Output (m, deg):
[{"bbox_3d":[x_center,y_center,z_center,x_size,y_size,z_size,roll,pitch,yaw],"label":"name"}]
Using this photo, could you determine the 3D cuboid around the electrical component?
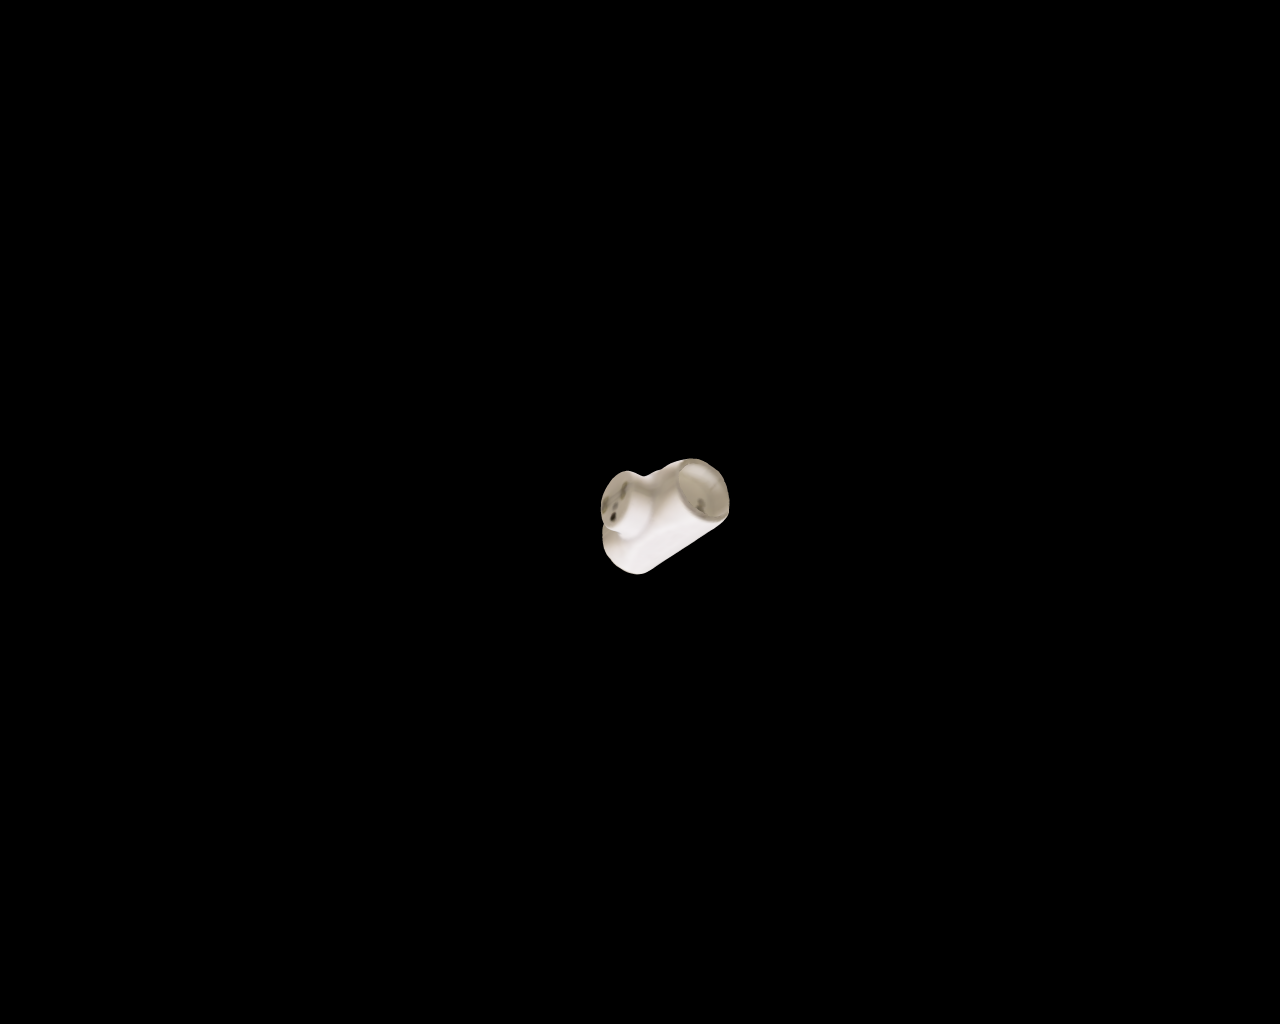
[{"bbox_3d":[0.001,-0.003,0.650,0.079,0.044,0.077,22,-39,-30],"label":"electrical component"}]
